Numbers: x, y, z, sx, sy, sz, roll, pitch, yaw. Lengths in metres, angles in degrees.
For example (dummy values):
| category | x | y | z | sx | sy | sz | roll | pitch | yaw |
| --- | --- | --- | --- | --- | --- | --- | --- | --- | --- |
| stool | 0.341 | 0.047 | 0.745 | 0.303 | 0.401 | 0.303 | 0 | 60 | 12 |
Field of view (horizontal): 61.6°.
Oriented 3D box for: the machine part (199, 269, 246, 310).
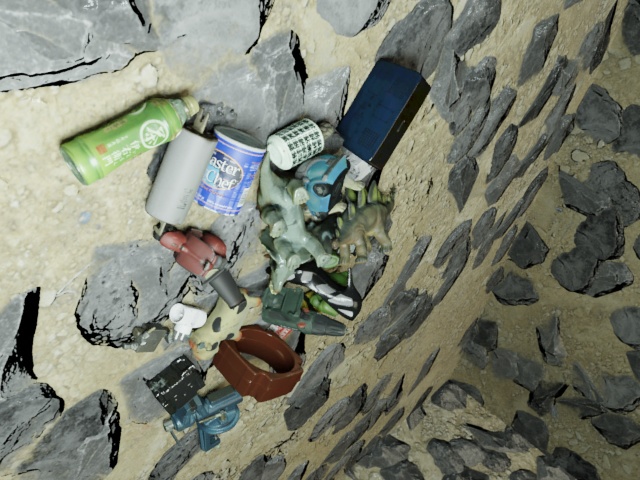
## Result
| category | x | y | z | sx | sy | sz | roll | pitch | yaw |
| --- | --- | --- | --- | --- | --- | --- | --- | --- | --- |
| machine part | -0.219 | 0.096 | 1.203 | 0.084 | 0.039 | 0.138 | -47 | 118 | -24 |

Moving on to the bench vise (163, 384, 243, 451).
| category | x | y | z | sx | sy | sz | roll | pitch | yaw |
| --- | --- | --- | --- | --- | --- | --- | --- | --- | --- |
| bench vise | -0.308 | 0.495 | 1.450 | 0.223 | 0.129 | 0.240 | -28 | 135 | -37 |

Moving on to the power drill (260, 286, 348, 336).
| category | x | y | z | sx | sy | sz | roll | pitch | yaw |
| --- | --- | --- | --- | --- | --- | --- | --- | --- | --- |
| power drill | -0.053 | 0.185 | 1.381 | 0.207 | 0.232 | 0.086 | 55 | 47 | -64 |

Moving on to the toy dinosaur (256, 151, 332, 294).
| category | x | y | z | sx | sy | sz | roll | pitch | yaw |
| --- | --- | --- | --- | --- | --- | --- | --- | --- | --- |
| toy dinosaur | -0.084 | -0.055 | 1.170 | 0.131 | 0.192 | 0.404 | -26 | 130 | -20 |

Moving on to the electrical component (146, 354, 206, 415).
| category | x | y | z | sx | sy | sz | roll | pitch | yaw |
| --- | --- | --- | --- | --- | --- | --- | --- | --- | --- |
| electrical component | -0.347 | 0.358 | 1.316 | 0.115 | 0.058 | 0.134 | -38 | 146 | -22 |

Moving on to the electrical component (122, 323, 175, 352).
| category | x | y | z | sx | sy | sz | roll | pitch | yaw |
| --- | --- | --- | --- | --- | --- | --- | --- | --- | --- |
| electrical component | -0.363 | 0.210 | 1.153 | 0.078 | 0.045 | 0.102 | -57 | 150 | 3 |

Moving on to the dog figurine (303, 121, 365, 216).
| category | x | y | z | sx | sy | sz | roll | pitch | yaw |
| --- | --- | --- | --- | --- | --- | --- | --- | --- | --- |
| dog figurine | -0.005 | -0.161 | 1.243 | 0.172 | 0.121 | 0.190 | -51 | 136 | -12 |

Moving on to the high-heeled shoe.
| category | x | y | z | sx | sy | sz | roll | pitch | yaw |
| --- | --- | --- | --- | --- | --- | --- | --- | --- | --- |
| high-heeled shoe | -0.015 | 0.133 | 1.378 | 0.086 | 0.249 | 0.145 | -65 | 157 | -74 |

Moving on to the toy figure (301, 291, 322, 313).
| category | x | y | z | sx | sy | sz | roll | pitch | yaw |
| --- | --- | --- | --- | --- | --- | --- | --- | --- | --- |
| toy figure | -0.013 | 0.182 | 1.576 | 0.180 | 0.089 | 0.082 | -33 | 159 | -38 |

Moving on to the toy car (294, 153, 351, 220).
| category | x | y | z | sx | sy | sz | roll | pitch | yaw |
| --- | --- | --- | --- | --- | --- | --- | --- | --- | --- |
| toy car | -0.004 | -0.126 | 1.165 | 0.109 | 0.103 | 0.161 | -51 | 164 | -33 |

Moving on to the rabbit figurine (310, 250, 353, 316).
| category | x | y | z | sx | sy | sz | roll | pitch | yaw |
| --- | --- | --- | --- | --- | --- | --- | --- | --- | --- |
| rabbit figurine | 0.000 | 0.102 | 1.449 | 0.170 | 0.121 | 0.159 | 34 | 94 | -18 |

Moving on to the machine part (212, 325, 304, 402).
| category | x | y | z | sx | sy | sz | roll | pitch | yaw |
| --- | --- | --- | --- | --- | --- | --- | --- | --- | --- |
| machine part | -0.160 | 0.315 | 1.389 | 0.201 | 0.201 | 0.087 | 4 | 120 | -56 |

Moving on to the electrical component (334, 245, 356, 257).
| category | x | y | z | sx | sy | sz | roll | pitch | yaw |
| --- | --- | --- | --- | --- | --- | --- | --- | --- | --- |
| electrical component | 0.053 | 0.010 | 1.519 | 0.119 | 0.048 | 0.074 | -3 | 125 | -24 |

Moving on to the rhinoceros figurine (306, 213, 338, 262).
| category | x | y | z | sx | sy | sz | roll | pitch | yaw |
| --- | --- | --- | --- | --- | --- | --- | --- | --- | --- |
| rhinoceros figurine | -0.003 | -0.004 | 1.391 | 0.190 | 0.073 | 0.111 | -35 | 130 | -40 |

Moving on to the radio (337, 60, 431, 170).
| category | x | y | z | sx | sy | sz | roll | pitch | yaw |
| --- | --- | --- | --- | --- | --- | --- | --- | --- | --- |
| radio | 0.141 | -0.294 | 1.254 | 0.229 | 0.131 | 0.073 | -58 | 150 | 7 |

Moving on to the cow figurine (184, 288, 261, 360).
| category | x | y | z | sx | sy | sz | roll | pitch | yaw |
| --- | --- | --- | --- | --- | --- | --- | --- | --- | --- |
| cow figurine | -0.239 | 0.200 | 1.278 | 0.195 | 0.086 | 0.127 | -58 | 148 | 2 |

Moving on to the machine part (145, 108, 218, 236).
| category | x | y | z | sx | sy | sz | roll | pitch | yaw |
| --- | --- | --- | --- | --- | --- | --- | --- | --- | --- |
| machine part | -0.246 | -0.116 | 0.949 | 0.079 | 0.079 | 0.243 | 4 | 117 | -56 |

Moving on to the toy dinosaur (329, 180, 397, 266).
| category | x | y | z | sx | sy | sz | roll | pitch | yaw |
| --- | --- | --- | --- | --- | --- | --- | --- | --- | --- |
| toy dinosaur | 0.127 | -0.056 | 1.433 | 0.471 | 0.105 | 0.198 | -26 | 108 | -61 |

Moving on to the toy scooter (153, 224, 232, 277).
| category | x | y | z | sx | sy | sz | roll | pitch | yaw |
| --- | --- | --- | --- | --- | --- | --- | --- | --- | --- |
| toy scooter | -0.232 | 0.028 | 1.060 | 0.075 | 0.135 | 0.183 | -58 | 151 | 4 |
